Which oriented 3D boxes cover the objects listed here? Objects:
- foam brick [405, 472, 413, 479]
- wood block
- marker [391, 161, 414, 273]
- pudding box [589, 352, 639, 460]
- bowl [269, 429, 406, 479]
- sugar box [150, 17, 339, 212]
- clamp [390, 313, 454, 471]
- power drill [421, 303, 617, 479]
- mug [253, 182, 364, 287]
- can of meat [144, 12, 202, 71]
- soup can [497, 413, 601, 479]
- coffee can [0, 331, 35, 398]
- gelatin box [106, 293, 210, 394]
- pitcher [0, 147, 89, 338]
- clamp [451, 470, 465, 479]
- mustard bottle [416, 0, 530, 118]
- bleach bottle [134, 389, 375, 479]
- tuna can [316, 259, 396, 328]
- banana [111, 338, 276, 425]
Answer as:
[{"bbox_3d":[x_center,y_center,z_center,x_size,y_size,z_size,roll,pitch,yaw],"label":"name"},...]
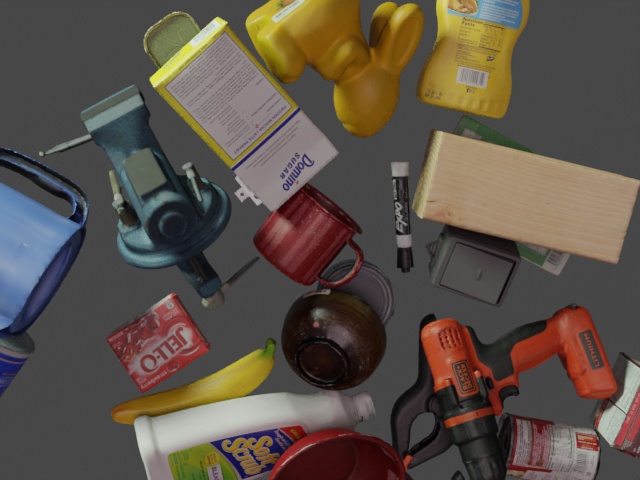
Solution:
[{"bbox_3d":[0.102,0.307,1.183,0.053,0.051,0.078,-41,97,4],"label":"foam brick"},{"bbox_3d":[0.210,-0.046,1.108,0.206,0.090,0.091,13,98,-4],"label":"wood block"},{"bbox_3d":[0.090,-0.025,1.156,0.020,0.020,0.121,-4,98,-2],"label":"marker"},{"bbox_3d":[0.333,0.175,1.145,0.039,0.113,0.090,24,95,-2],"label":"pudding box"},{"bbox_3d":[0.007,0.255,1.125,0.162,0.055,0.162,-9,120,-16],"label":"bowl"},{"bbox_3d":[-0.072,-0.121,1.044,0.093,0.048,0.176,-41,116,2],"label":"sugar box"},{"bbox_3d":[0.140,0.179,1.175,0.120,0.039,0.171,22,93,0],"label":"clamp"},{"bbox_3d":[0.214,0.155,1.127,0.187,0.057,0.184,-14,78,-16],"label":"power drill"},{"bbox_3d":[-0.007,0.001,1.117,0.117,0.093,0.081,41,99,11],"label":"mug"},{"bbox_3d":[-0.130,-0.179,1.094,0.057,0.084,0.102,-36,97,2],"label":"can of meat"},{"bbox_3d":[0.248,0.232,1.171,0.102,0.068,0.068,10,97,-4],"label":"soup can"},{"bbox_3d":[-0.380,0.143,1.114,0.103,0.103,0.140,35,95,-6],"label":"coffee can"},{"bbox_3d":[-0.174,0.111,1.156,0.089,0.030,0.073,-32,98,2],"label":"gelatin box"},{"bbox_3d":[-0.366,-0.024,1.088,0.243,0.149,0.145,32,108,-1],"label":"pitcher"},{"bbox_3d":[0.199,0.360,1.200,0.164,0.036,0.210,18,98,-7],"label":"clamp"},{"bbox_3d":[0.166,-0.229,1.114,0.096,0.058,0.192,11,97,-6],"label":"mustard bottle"},{"bbox_3d":[-0.064,0.205,1.142,0.250,0.068,0.102,-15,122,-9],"label":"bleach bottle"},{"bbox_3d":[0.038,0.064,1.157,0.086,0.034,0.086,0,97,-2],"label":"tuna can"},{"bbox_3d":[-0.126,0.159,1.151,0.198,0.037,0.069,-26,134,6],"label":"banana"}]
